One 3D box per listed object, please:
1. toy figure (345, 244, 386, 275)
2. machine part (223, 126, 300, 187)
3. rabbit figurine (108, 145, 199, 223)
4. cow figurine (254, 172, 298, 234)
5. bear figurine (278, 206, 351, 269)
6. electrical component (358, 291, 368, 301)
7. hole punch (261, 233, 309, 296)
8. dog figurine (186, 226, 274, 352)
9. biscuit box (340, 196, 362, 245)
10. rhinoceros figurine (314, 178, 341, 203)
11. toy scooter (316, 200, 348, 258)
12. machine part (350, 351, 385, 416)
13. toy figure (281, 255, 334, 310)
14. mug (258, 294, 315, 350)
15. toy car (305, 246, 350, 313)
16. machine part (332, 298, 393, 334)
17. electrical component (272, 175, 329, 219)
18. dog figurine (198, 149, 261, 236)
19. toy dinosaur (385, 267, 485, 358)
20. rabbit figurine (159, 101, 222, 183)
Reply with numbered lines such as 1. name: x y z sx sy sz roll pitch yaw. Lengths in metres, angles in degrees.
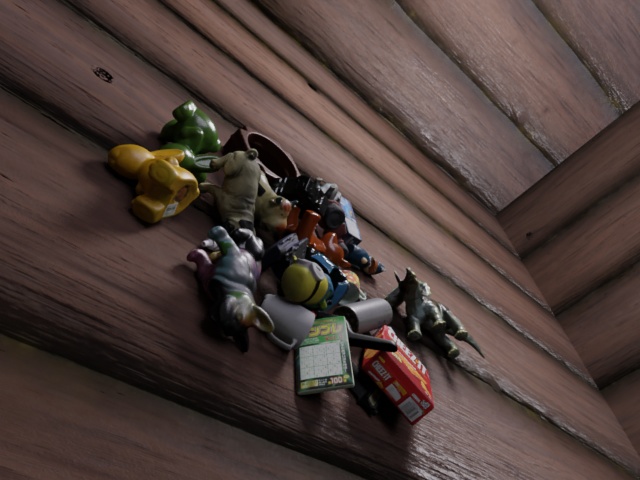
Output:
1. toy figure: 0.129 0.062 1.557 0.154 0.058 0.064 35 32 -36
2. machine part: -0.154 -0.198 1.453 0.201 0.087 0.201 21 35 -47
3. rabbit figurine: -0.325 -0.134 1.046 0.173 0.121 0.162 31 29 10
4. cow figurine: -0.132 -0.091 1.275 0.085 0.127 0.195 12 39 -48
5. bear figurine: -0.004 0.000 1.346 0.195 0.132 0.120 15 5 -40
6. electrical component: 0.123 0.175 1.415 0.063 0.021 0.094 43 24 -10
7. hole punch: -0.086 0.043 1.152 0.092 0.115 0.142 21 20 15
8. dog figurine: -0.147 0.092 1.002 0.191 0.108 0.219 6 51 -60
9. biscuit box: 0.068 -0.055 1.626 0.059 0.063 0.203 31 28 -31
10. rhinoceros figurine: 0.003 -0.116 1.563 0.073 0.112 0.190 24 30 24
11. toy scooter: 0.025 -0.044 1.480 0.135 0.075 0.183 -126 -160 -54
12. machine part: 0.083 0.300 1.143 0.139 0.039 0.084 50 32 2
13. toy figure: -0.021 0.099 1.104 0.082 0.089 0.180 13 -18 17
14. mug: -0.078 0.162 1.049 0.107 0.080 0.109 33 37 -6
15. toy car: -0.007 0.092 1.251 0.162 0.109 0.103 42 -2 17
16. machine part: 0.104 0.185 1.288 0.243 0.079 0.079 0 52 -55
17. electrical component: -0.046 -0.100 1.359 0.134 0.115 0.058 53 49 -42
18. dog figurine: -0.165 -0.087 1.170 0.121 0.172 0.191 4 40 -43
19. toy dinosaur: 0.334 0.225 1.586 0.404 0.131 0.192 36 26 -37
20. rabbit figurine: -0.305 -0.199 1.213 0.159 0.121 0.170 45 41 -21
